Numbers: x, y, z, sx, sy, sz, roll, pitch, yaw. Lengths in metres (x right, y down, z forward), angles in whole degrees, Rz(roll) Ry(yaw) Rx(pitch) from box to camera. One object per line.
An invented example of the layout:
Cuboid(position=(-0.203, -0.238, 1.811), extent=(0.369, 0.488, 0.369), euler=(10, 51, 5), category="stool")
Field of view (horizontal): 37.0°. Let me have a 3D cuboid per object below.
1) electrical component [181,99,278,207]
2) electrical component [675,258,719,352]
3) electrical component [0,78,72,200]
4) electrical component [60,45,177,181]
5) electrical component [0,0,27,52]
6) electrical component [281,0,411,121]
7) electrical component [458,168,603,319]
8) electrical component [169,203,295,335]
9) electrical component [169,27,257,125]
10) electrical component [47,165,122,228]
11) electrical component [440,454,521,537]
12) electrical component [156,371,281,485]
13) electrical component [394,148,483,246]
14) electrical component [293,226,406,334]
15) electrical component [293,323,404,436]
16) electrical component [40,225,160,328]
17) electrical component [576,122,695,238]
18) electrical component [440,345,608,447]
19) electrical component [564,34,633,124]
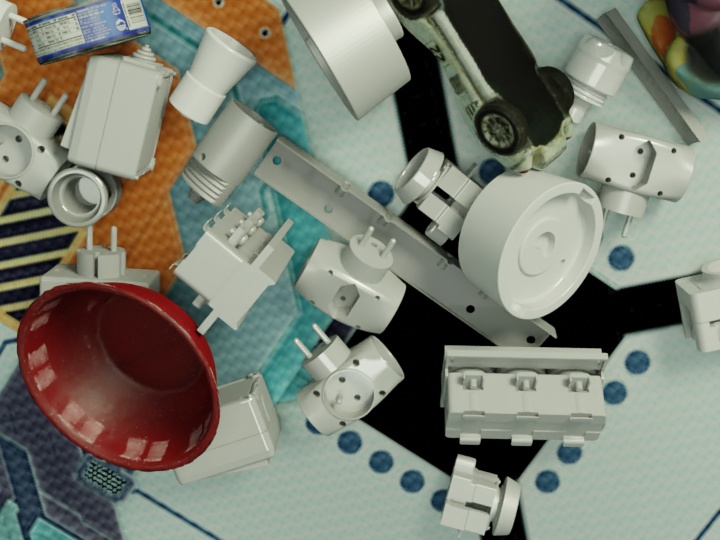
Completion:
Cuboid(position=(-0.103, -0.084, 0.814), extent=(0.043, 0.043, 0.081), euler=(37, 101, -7), category="electrical component")
Cuboid(position=(0.296, 0.021, 0.828), extent=(0.089, 0.050, 0.055), euler=(-13, 102, 4), category="electrical component")
Cuboid(position=(-0.250, -0.106, 0.811), extent=(0.077, 0.044, 0.079), euler=(36, 101, -7), category="electrical component")
Cuboid(position=(-0.178, -0.122, 0.797), extent=(0.061, 0.061, 0.096), euler=(16, 102, -3), category="electrical component")
Cuboid(position=(-0.277, -0.184, 0.789), extent=(0.074, 0.052, 0.138), euler=(22, 102, -4), category="electrical component")
Cuboid(position=(-0.005, -0.168, 0.764), extent=(0.060, 0.108, 0.108), euler=(-32, 100, 1), category="electrical component")
Cuboid(position=(0.121, -0.025, 0.800), extent=(0.108, 0.060, 0.108), euler=(-21, 126, -32), category="electrical component")
Cuboid(position=(-0.092, -0.006, 0.792), extent=(0.063, 0.121, 0.078), euler=(40, 100, -5), category="electrical component")
Cuboid(position=(-0.113, -0.142, 0.803), extent=(0.044, 0.044, 0.065), euler=(35, 106, -7), category="electrical component")
Cuboid(position=(-0.207, -0.059, 0.815), extent=(0.045, 0.055, 0.045), euler=(0, 103, 1), category="electrical component")
Cuboid(position=(0.098, 0.187, 0.872), extent=(0.055, 0.048, 0.066), euler=(15, 103, 5), category="electrical component")
Cuboid(position=(-0.115, 0.130, 0.853), extent=(0.096, 0.061, 0.061), euler=(-18, 102, 5), category="electrical component")
Cuboid(position=(0.060, -0.060, 0.817), extent=(0.055, 0.048, 0.066), euler=(36, 101, -14), category="electrical component")
Cuboid(position=(0.000, 0.000, 0.824), extent=(0.077, 0.043, 0.079), euler=(29, 125, -6), category="electrical component")
Cuboid(position=(-0.019, 0.078, 0.849), extent=(0.077, 0.044, 0.079), euler=(-39, 99, 9), category="electrical component")
Cuboid(position=(-0.200, 0.003, 0.833), extent=(0.083, 0.047, 0.075), euler=(4, 103, 0), category="electrical component")
Cuboid(position=(0.202, -0.064, 0.814), extent=(0.077, 0.043, 0.079), euler=(14, 102, -2), category="electrical component")
Cuboid(position=(0.126, 0.098, 0.835), extent=(0.121, 0.063, 0.078), euler=(1, 143, 1), category="electrical component")
Cuboid(position=(0.171, -0.139, 0.798), extent=(0.043, 0.043, 0.062), euler=(26, 110, -5), category="electrical component")
